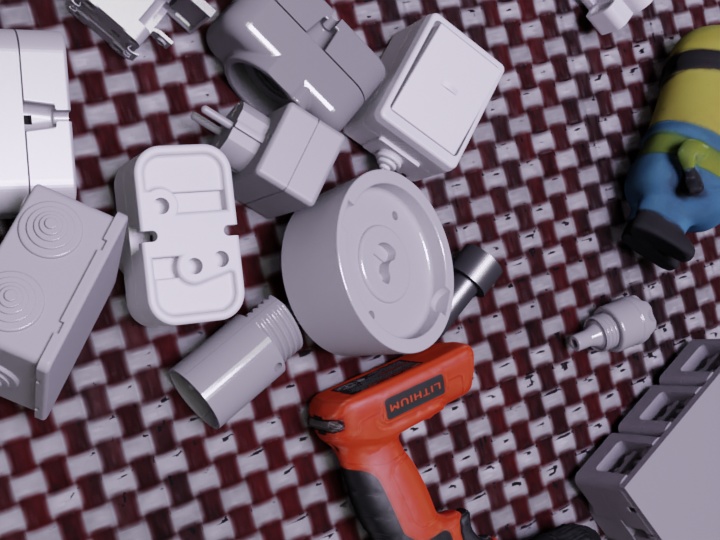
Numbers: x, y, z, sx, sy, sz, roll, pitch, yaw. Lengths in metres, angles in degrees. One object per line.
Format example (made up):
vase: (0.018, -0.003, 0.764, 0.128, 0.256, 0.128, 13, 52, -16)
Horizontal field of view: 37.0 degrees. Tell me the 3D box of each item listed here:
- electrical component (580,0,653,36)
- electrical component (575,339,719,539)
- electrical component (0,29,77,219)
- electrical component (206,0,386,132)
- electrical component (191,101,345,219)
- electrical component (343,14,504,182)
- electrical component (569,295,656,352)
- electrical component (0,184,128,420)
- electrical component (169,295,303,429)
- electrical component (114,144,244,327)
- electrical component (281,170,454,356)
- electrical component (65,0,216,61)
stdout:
electrical component: (0.177, -0.213, 0.752, 0.057, 0.058, 0.078, 44, 69, -20)
electrical component: (0.230, 0.128, 0.747, 0.150, 0.062, 0.089, -43, 104, -23)
electrical component: (-0.186, -0.075, 0.562, 0.059, 0.054, 0.095, -4, 88, -27)
electrical component: (-0.041, -0.124, 0.638, 0.095, 0.054, 0.059, 44, 69, -17)
electrical component: (-0.061, -0.071, 0.617, 0.077, 0.066, 0.047, 31, 73, -21)
electrical component: (0.039, -0.102, 0.672, 0.062, 0.061, 0.096, 34, 72, -20)
electrical component: (0.172, 0.041, 0.741, 0.061, 0.035, 0.035, -19, 94, -24)
electrical component: (-0.159, 0.016, 0.536, 0.048, 0.099, 0.099, 24, 62, -6)
electrical component: (-0.065, 0.048, 0.618, 0.081, 0.043, 0.043, -40, 103, -24)
electrical component: (-0.102, -0.017, 0.596, 0.054, 0.059, 0.095, -6, 88, -27)
electrical component: (0.000, 0.000, 0.637, 0.108, 0.060, 0.108, 19, 65, -47)
electrical component: (-0.127, -0.157, 0.605, 0.081, 0.042, 0.063, 40, 72, -17)
